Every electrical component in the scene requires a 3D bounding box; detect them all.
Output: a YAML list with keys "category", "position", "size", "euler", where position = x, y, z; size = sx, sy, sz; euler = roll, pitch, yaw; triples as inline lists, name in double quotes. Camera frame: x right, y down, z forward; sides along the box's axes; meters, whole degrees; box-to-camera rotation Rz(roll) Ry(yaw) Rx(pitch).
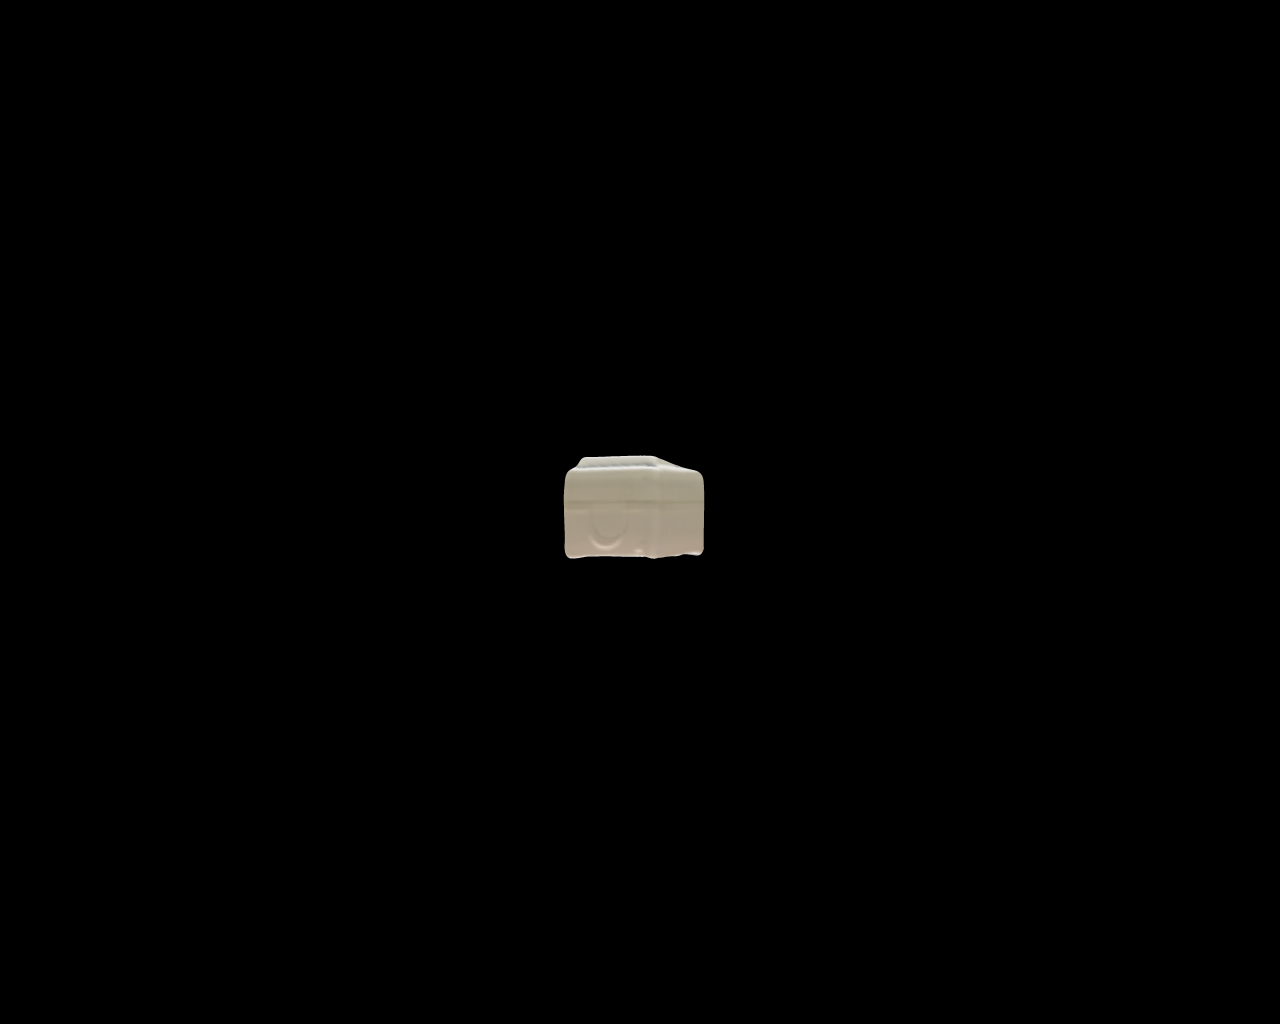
- category: "electrical component"
  position: [0.001, -0.003, 0.650]
  size: [0.062, 0.061, 0.096]
  euler: [0, 0, 24]
